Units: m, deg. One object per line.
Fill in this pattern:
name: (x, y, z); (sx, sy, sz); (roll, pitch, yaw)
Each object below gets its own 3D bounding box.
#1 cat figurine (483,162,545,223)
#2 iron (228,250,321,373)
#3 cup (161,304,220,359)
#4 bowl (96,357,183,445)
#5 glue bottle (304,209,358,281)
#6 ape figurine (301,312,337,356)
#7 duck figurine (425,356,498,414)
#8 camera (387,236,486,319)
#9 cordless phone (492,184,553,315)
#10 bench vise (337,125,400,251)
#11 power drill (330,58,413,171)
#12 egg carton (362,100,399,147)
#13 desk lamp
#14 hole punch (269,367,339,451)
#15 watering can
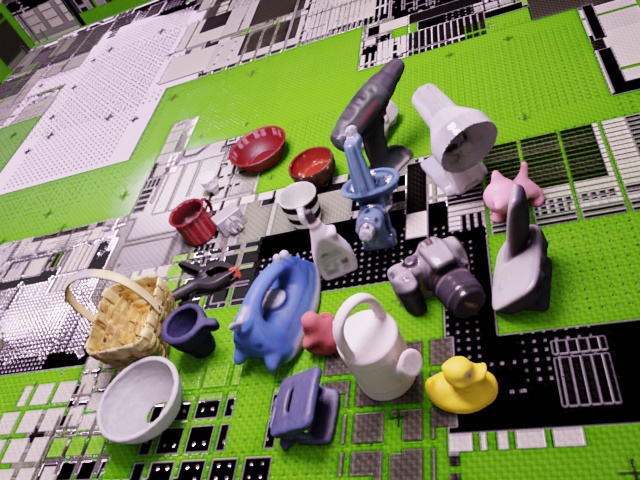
cat figurine: (0.341, -0.086, 1.030); (0.128, 0.118, 0.067); (-46, 44, -18)
iron: (-0.082, 0.105, 1.056); (0.118, 0.142, 0.258); (3, 50, 31)
cup: (-0.230, 0.182, 1.098); (0.117, 0.095, 0.091); (-9, 45, 21)
bowl: (-0.313, 0.301, 1.040); (0.167, 0.075, 0.167); (-15, 43, 15)
glue bottle: (0.010, 0.004, 1.082); (0.078, 0.174, 0.037); (-22, 42, 9)
ape figurine: (-0.003, 0.157, 0.999); (0.078, 0.092, 0.075); (-40, 42, -12)
duck figurine: (0.202, 0.205, 0.842); (0.104, 0.086, 0.077); (-11, 44, 19)
camera: (0.202, 0.070, 0.965); (0.143, 0.101, 0.136); (-31, 41, -1)
cordless phone: (0.306, 0.016, 0.896); (0.094, 0.186, 0.147); (-5, 47, 25)
bench vise: (0.100, -0.101, 1.101); (0.121, 0.220, 0.207); (-23, 42, 7)
power drill: (0.127, -0.247, 1.240); (0.230, 0.209, 0.075); (-46, 44, -18)
egg carton: (0.121, -0.279, 1.380); (0.107, 0.070, 0.150); (11, 55, 36)
desk lamp: (0.252, -0.188, 1.108); (0.118, 0.214, 0.202); (-30, 41, -1)
hole punch: (-0.033, 0.266, 0.907); (0.101, 0.091, 0.108); (-8, 45, 22)
watering can: (0.082, 0.157, 0.873); (0.172, 0.195, 0.101); (2, 50, 31)
